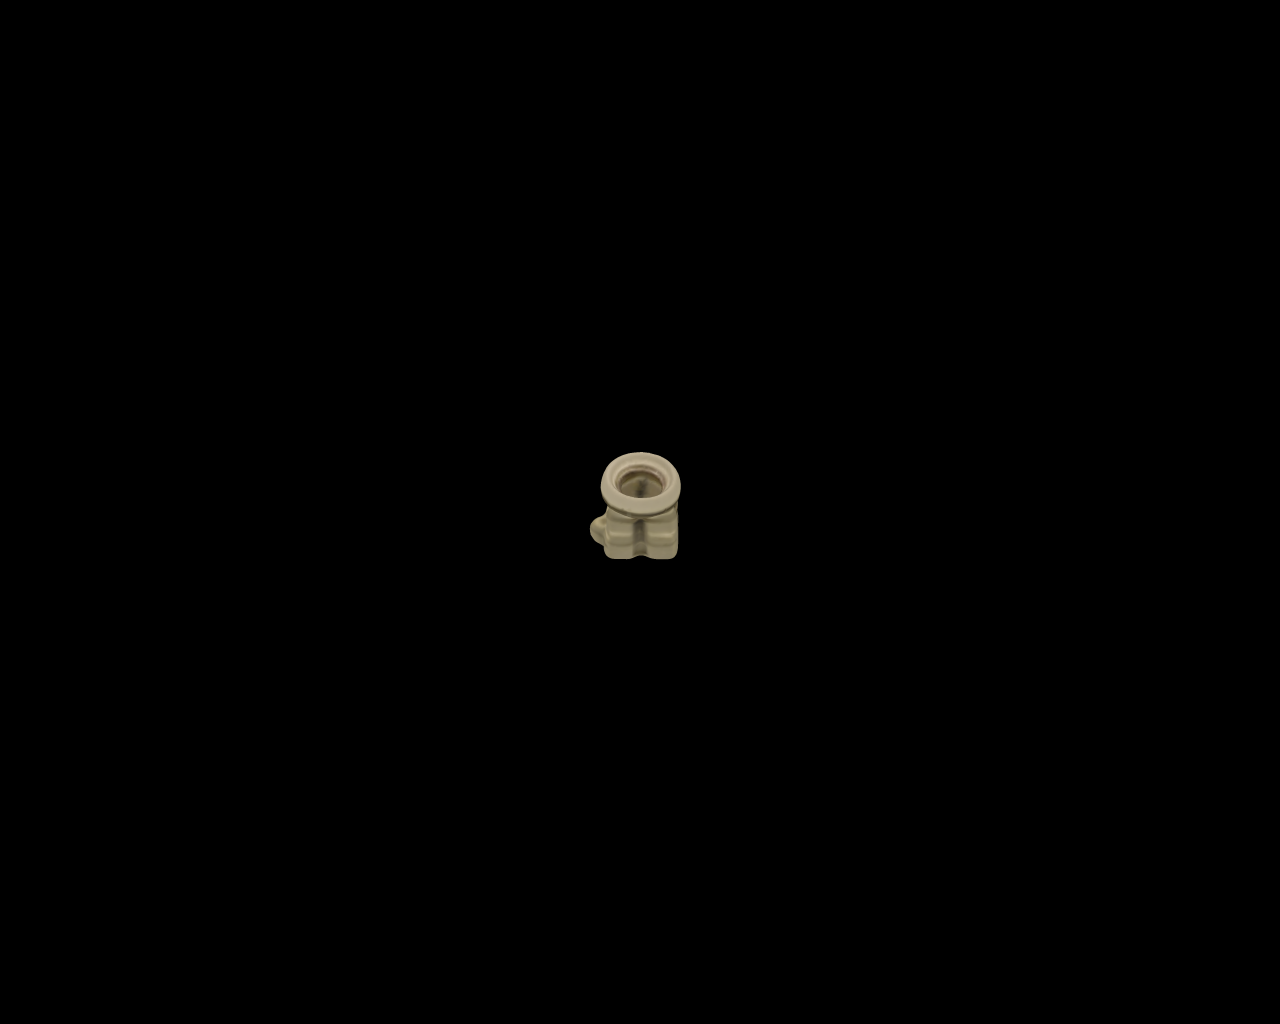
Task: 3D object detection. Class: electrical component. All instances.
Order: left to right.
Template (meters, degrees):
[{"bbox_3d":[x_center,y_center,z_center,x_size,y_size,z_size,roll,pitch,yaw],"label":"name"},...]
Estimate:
[{"bbox_3d":[0.001,-0.003,0.650,0.066,0.048,0.055,0,-43,0],"label":"electrical component"}]
